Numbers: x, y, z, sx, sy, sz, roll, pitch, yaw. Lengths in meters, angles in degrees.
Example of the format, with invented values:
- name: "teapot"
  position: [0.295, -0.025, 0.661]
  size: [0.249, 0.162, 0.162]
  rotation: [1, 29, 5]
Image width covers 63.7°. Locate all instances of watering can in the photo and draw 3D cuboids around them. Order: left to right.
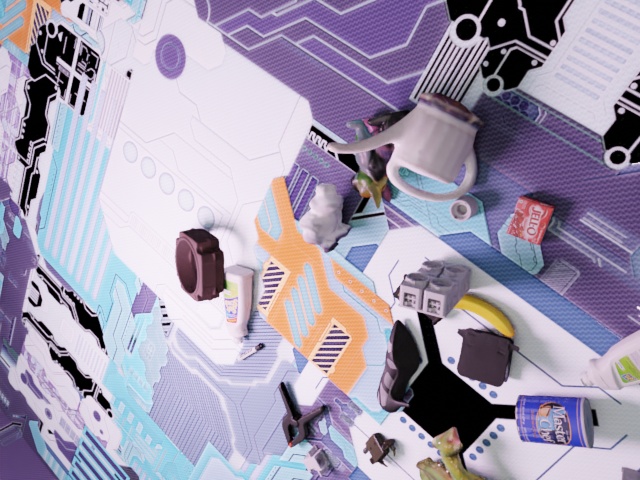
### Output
- name: "watering can"
  position: [0.207, -0.213, 1.106]
  size: [0.346, 0.222, 0.105]
  rotation: [21, 11, -18]

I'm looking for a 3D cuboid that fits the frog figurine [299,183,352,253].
- name: "frog figurine"
  position: [0.004, -0.067, 1.322]
  size: [0.139, 0.157, 0.123]
  rotation: [-31, 26, -22]

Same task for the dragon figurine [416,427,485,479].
- name: "dragon figurine"
  position: [0.357, 0.651, 1.326]
  size: [0.123, 0.402, 0.245]
  rotation: [-26, 33, -33]
